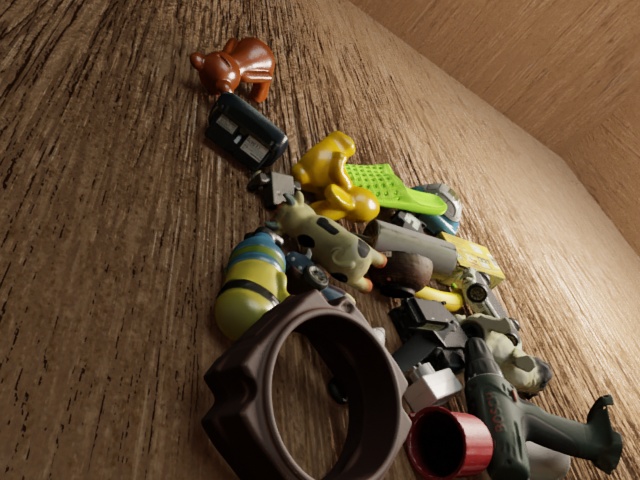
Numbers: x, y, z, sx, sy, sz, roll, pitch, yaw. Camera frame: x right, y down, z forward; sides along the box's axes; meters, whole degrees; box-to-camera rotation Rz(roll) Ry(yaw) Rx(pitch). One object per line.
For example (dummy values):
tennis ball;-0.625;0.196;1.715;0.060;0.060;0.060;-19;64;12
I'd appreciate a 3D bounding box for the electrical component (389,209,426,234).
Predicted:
electrical component;0.178;-0.019;1.125;0.075;0.047;0.119;39;29;-4

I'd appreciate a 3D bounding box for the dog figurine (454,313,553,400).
dog figurine;0.330;0.209;0.985;0.190;0.121;0.172;23;36;-55

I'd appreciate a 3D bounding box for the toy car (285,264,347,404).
toy car;0.013;0.122;0.717;0.053;0.089;0.202;-11;57;-52

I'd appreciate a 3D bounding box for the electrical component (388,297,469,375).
electrical component;0.193;0.163;0.904;0.115;0.058;0.134;8;44;-41

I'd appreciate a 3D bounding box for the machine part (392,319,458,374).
machine part;0.138;0.162;0.798;0.139;0.084;0.039;-35;104;-25

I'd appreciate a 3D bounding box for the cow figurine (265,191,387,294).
cow figurine;-0.002;-0.003;0.842;0.195;0.085;0.127;38;4;37

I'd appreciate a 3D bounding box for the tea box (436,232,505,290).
tea box;0.314;0.054;1.172;0.169;0.068;0.098;16;38;-35

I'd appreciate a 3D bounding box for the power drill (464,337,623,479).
power drill;0.319;0.247;0.790;0.207;0.085;0.232;14;41;1

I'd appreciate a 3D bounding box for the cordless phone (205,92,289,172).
cordless phone;-0.128;-0.204;0.991;0.146;0.088;0.184;37;14;-9

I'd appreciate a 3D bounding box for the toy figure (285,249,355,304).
toy figure;0.000;0.082;0.781;0.064;0.058;0.154;-33;80;-36

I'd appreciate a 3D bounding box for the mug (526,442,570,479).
mug;0.312;0.335;0.811;0.107;0.080;0.110;11;47;-21

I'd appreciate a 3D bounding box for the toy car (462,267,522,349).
toy car;0.341;0.143;1.073;0.201;0.056;0.073;56;29;-5

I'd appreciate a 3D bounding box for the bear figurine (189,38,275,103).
bear figurine;-0.176;-0.325;1.071;0.120;0.132;0.196;41;48;0

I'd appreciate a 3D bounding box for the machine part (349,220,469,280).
machine part;0.165;0.019;1.000;0.243;0.079;0.079;15;38;-16

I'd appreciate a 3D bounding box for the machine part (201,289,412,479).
machine part;-0.005;0.170;0.567;0.201;0.087;0.201;56;44;-8

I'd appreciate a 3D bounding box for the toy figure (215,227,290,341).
toy figure;-0.088;0.055;0.694;0.089;0.082;0.180;21;39;-21

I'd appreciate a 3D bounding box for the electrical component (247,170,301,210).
electrical component;-0.075;-0.086;0.929;0.102;0.045;0.078;-1;79;-46

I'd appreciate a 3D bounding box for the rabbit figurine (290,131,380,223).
rabbit figurine;0.037;-0.098;0.995;0.173;0.122;0.162;44;35;-1

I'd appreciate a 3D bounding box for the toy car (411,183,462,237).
toy car;0.277;-0.078;1.264;0.162;0.103;0.109;42;31;4
